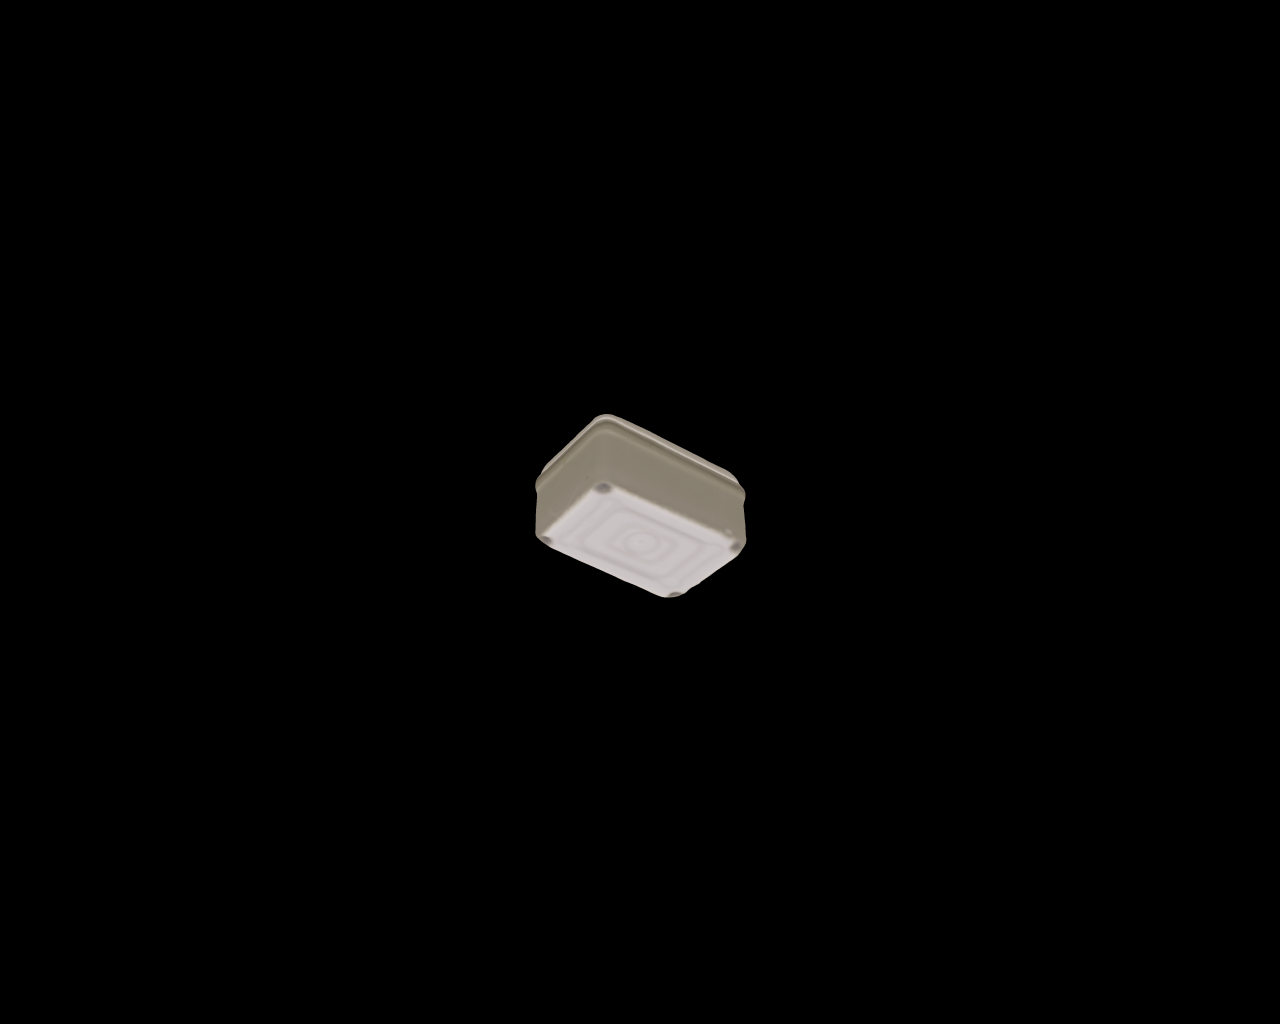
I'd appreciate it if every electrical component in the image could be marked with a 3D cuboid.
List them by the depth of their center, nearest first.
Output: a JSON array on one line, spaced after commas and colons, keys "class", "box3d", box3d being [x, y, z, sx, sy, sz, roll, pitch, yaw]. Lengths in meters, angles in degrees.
[{"class": "electrical component", "box3d": [0.001, -0.003, 0.650, 0.113, 0.057, 0.078, 25, -45, -28]}]
